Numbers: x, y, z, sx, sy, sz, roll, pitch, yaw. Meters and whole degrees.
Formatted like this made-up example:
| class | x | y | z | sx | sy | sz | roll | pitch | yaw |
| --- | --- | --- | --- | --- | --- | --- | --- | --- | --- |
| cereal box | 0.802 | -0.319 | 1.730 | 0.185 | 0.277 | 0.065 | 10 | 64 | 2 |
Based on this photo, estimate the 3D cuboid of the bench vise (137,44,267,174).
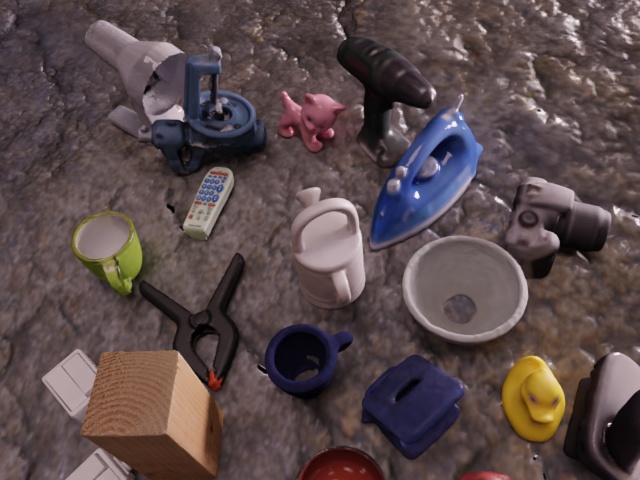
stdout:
| class | x | y | z | sx | sy | sz | roll | pitch | yaw |
| --- | --- | --- | --- | --- | --- | --- | --- | --- | --- |
| bench vise | -0.202 | -0.208 | 0.952 | 0.207 | 0.220 | 0.121 | -30 | 58 | -14 |

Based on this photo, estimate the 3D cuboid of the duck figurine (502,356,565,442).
| class | x | y | z | sx | sy | sz | roll | pitch | yaw |
| --- | --- | --- | --- | --- | --- | --- | --- | --- | --- |
| duck figurine | 0.270 | 0.188 | 0.712 | 0.077 | 0.086 | 0.104 | 4 | 56 | 9 |

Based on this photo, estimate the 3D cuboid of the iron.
| class | x | y | z | sx | sy | sz | roll | pitch | yaw |
| --- | --- | --- | --- | --- | --- | --- | --- | --- | --- |
| iron | 0.155 | -0.109 | 0.894 | 0.118 | 0.142 | 0.259 | 30 | 64 | 24 |

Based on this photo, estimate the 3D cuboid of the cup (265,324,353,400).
| class | x | y | z | sx | sy | sz | roll | pitch | yaw |
| --- | --- | --- | --- | --- | --- | --- | --- | --- | --- |
| cup | -0.009 | 0.164 | 0.753 | 0.118 | 0.095 | 0.091 | -24 | 56 | -10 |

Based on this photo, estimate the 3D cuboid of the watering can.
| class | x | y | z | sx | sy | sz | roll | pitch | yaw |
| --- | --- | --- | --- | --- | --- | --- | --- | --- | --- |
| watering can | 0.005 | 0.004 | 0.801 | 0.101 | 0.194 | 0.172 | -36 | 59 | -17 |

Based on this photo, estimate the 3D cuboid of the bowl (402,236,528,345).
| class | x | y | z | sx | sy | sz | roll | pitch | yaw |
| --- | --- | --- | --- | --- | --- | --- | --- | --- | --- |
| bowl | 0.198 | 0.080 | 0.800 | 0.167 | 0.075 | 0.167 | -3 | 55 | 4 |

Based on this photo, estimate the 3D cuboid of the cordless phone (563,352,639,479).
| class | x | y | z | sx | sy | sz | roll | pitch | yaw |
| --- | --- | --- | --- | --- | --- | --- | --- | --- | --- |
| cordless phone | 0.350 | 0.187 | 0.644 | 0.094 | 0.185 | 0.148 | 15 | 59 | 16 |

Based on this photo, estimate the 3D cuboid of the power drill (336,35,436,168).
| class | x | y | z | sx | sy | sz | roll | pitch | yaw |
| --- | --- | --- | --- | --- | --- | --- | --- | --- | --- |
| power drill | 0.108 | -0.223 | 0.937 | 0.076 | 0.209 | 0.229 | -29 | 58 | -13 |

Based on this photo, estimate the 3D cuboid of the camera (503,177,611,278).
| class | x | y | z | sx | sy | sz | roll | pitch | yaw |
| --- | --- | --- | --- | --- | --- | --- | --- | --- | --- |
| camera | 0.347 | -0.020 | 0.838 | 0.136 | 0.101 | 0.143 | 14 | 58 | 15 |

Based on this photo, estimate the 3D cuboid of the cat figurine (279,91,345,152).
| class | x | y | z | sx | sy | sz | roll | pitch | yaw |
| --- | --- | --- | --- | --- | --- | --- | --- | --- | --- |
| cat figurine | -0.018 | -0.223 | 1.005 | 0.127 | 0.118 | 0.067 | 30 | 64 | 24 |

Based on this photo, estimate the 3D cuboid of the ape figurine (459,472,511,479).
| class | x | y | z | sx | sy | sz | roll | pitch | yaw |
| --- | --- | --- | --- | --- | --- | --- | --- | --- | --- |
| ape figurine | 0.189 | 0.292 | 0.645 | 0.078 | 0.092 | 0.076 | -36 | 59 | -17 |

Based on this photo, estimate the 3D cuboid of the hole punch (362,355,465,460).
| class | x | y | z | sx | sy | sz | roll | pitch | yaw |
| --- | --- | --- | --- | --- | --- | --- | --- | --- | --- |
| hole punch | 0.112 | 0.202 | 0.716 | 0.109 | 0.091 | 0.100 | -38 | 60 | -19 |

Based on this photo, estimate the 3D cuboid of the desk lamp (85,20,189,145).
| class | x | y | z | sx | sy | sz | roll | pitch | yaw |
| --- | --- | --- | --- | --- | --- | --- | --- | --- | --- |
| desk lamp | -0.317 | -0.274 | 1.014 | 0.202 | 0.214 | 0.118 | 28 | 63 | 23 |
